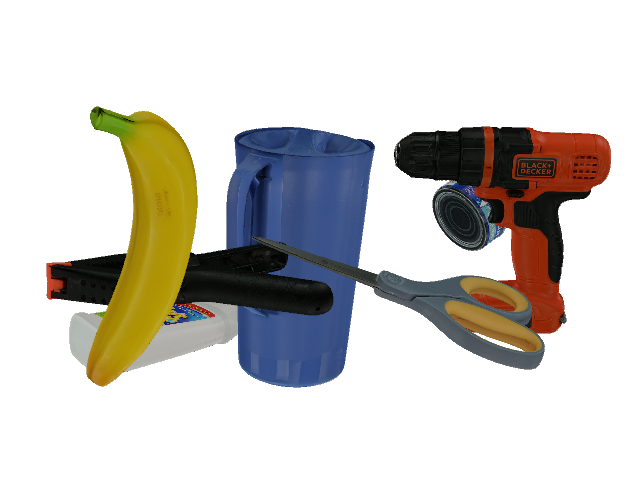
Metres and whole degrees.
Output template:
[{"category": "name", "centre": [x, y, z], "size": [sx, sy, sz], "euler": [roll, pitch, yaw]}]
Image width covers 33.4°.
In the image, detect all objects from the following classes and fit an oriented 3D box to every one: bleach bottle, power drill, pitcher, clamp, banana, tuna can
[{"category": "bleach bottle", "centre": [-0.204, 0.118, 1.443], "size": [0.250, 0.068, 0.103], "euler": [-11, 25, -41]}, {"category": "power drill", "centre": [0.154, -0.010, 0.943], "size": [0.184, 0.188, 0.057], "euler": [2, 26, 3]}, {"category": "pitcher", "centre": [-0.028, 0.017, 1.034], "size": [0.149, 0.243, 0.145], "euler": [0, 17, -14]}, {"category": "clamp", "centre": [-0.099, 0.031, 0.813], "size": [0.209, 0.036, 0.165], "euler": [-2, 11, -21]}, {"category": "banana", "centre": [-0.105, 0.000, 0.624], "size": [0.069, 0.198, 0.037], "euler": [-13, 40, -28]}, {"category": "tuna can", "centre": [0.169, -0.032, 1.223], "size": [0.033, 0.086, 0.086], "euler": [-34, 17, -28]}]

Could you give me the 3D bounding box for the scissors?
[{"category": "scissors", "centre": [0.060, 0.027, 0.719], "size": [0.202, 0.016, 0.096], "euler": [27, 29, 14]}]
